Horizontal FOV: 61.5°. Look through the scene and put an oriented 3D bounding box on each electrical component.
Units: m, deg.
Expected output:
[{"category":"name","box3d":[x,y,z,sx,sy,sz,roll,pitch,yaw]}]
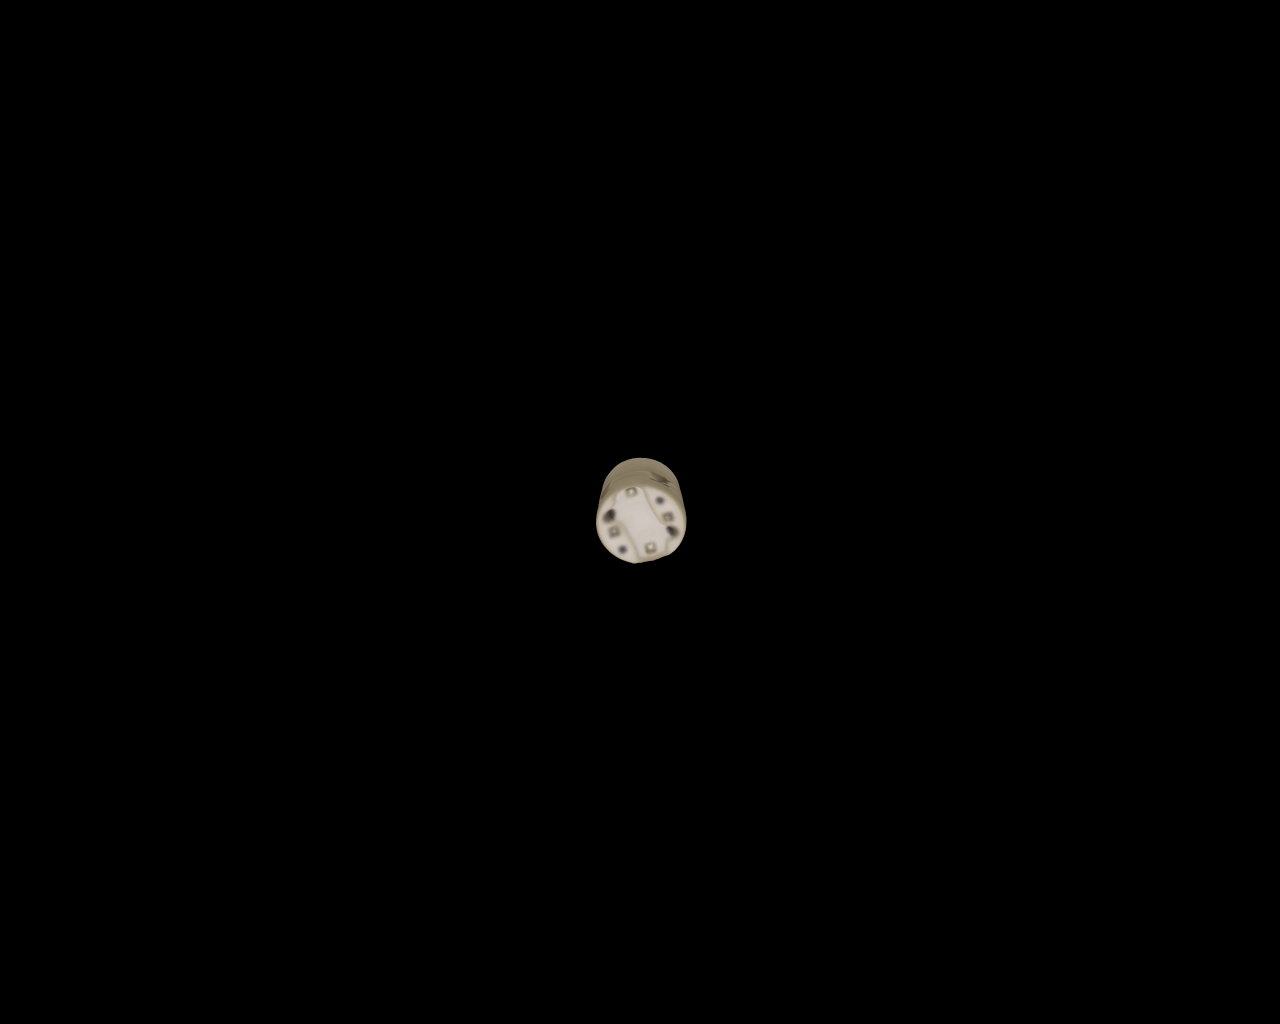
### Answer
[{"category":"electrical component","box3d":[0.001,-0.003,0.650,0.055,0.055,0.047,0,27,0]}]
